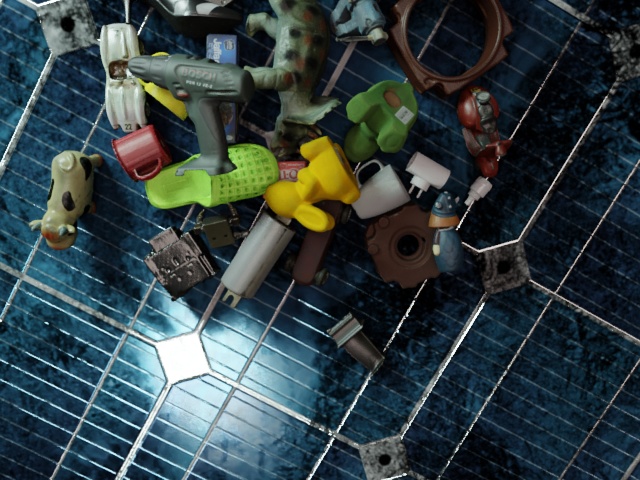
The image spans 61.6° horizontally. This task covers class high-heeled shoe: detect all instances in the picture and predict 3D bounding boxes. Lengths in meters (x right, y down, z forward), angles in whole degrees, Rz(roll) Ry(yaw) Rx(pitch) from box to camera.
[{"bbox_3d":[-0.264,-0.463,0.999,0.249,0.086,0.145,2,84,-2],"label":"high-heeled shoe"}]

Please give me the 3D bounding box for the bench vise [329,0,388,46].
[{"bbox_3d":[0.094,-0.472,0.941,0.129,0.240,0.223,-1,69,-37],"label":"bench vise"}]

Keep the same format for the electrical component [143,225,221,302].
[{"bbox_3d":[-0.285,0.040,1.089,0.115,0.058,0.134,-33,99,2],"label":"electrical component"}]

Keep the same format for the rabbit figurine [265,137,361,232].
[{"bbox_3d":[-0.017,-0.092,1.018,0.173,0.122,0.162,-24,91,10],"label":"rabbit figurine"}]

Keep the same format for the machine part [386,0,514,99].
[{"bbox_3d":[0.241,-0.388,1.014,0.201,0.087,0.201,-33,97,5],"label":"machine part"}]

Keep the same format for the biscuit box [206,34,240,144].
[{"bbox_3d":[-0.187,-0.287,1.034,0.059,0.063,0.202,1,100,-3],"label":"biscuit box"}]

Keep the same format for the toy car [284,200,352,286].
[{"bbox_3d":[-0.002,-0.003,1.088,0.089,0.053,0.202,22,96,15],"label":"toy car"}]

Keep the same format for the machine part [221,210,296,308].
[{"bbox_3d":[-0.125,0.029,1.080,0.079,0.079,0.243,32,98,-6],"label":"machine part"}]

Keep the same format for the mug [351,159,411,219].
[{"bbox_3d":[0.108,-0.097,1.062,0.107,0.081,0.109,-33,107,12],"label":"mug"}]

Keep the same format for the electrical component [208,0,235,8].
[{"bbox_3d":[-0.196,-0.459,1.026,0.063,0.021,0.094,-32,98,4],"label":"electrical component"}]

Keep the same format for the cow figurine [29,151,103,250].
[{"bbox_3d":[-0.485,-0.075,1.032,0.085,0.127,0.194,12,97,0],"label":"cow figurine"}]

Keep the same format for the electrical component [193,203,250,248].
[{"bbox_3d":[-0.202,-0.029,1.088,0.102,0.045,0.078,-18,127,5],"label":"electrical component"}]

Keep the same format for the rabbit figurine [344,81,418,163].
[{"bbox_3d":[0.099,-0.223,1.017,0.121,0.170,0.159,34,56,-8],"label":"rabbit figurine"}]

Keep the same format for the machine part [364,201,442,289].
[{"bbox_3d":[0.180,0.011,1.093,0.179,0.056,0.179,0,100,-2],"label":"machine part"}]

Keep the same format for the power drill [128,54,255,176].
[{"bbox_3d":[-0.224,-0.218,0.946,0.232,0.086,0.207,4,104,15],"label":"power drill"}]

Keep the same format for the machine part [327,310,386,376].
[{"bbox_3d":[0.085,0.220,1.135,0.084,0.039,0.139,-40,96,0],"label":"machine part"}]

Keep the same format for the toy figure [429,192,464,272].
[{"bbox_3d":[0.242,-0.015,1.035,0.058,0.064,0.154,-5,96,35],"label":"toy figure"}]

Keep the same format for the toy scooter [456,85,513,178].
[{"bbox_3d":[0.315,-0.207,1.020,0.075,0.135,0.183,-15,98,3],"label":"toy scooter"}]

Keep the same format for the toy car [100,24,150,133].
[{"bbox_3d":[-0.375,-0.308,1.031,0.074,0.056,0.201,-2,99,-1],"label":"toy car"}]

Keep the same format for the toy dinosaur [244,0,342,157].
[{"bbox_3d":[-0.046,-0.360,1.004,0.192,0.131,0.404,6,95,-14],"label":"toy dinosaur"}]
